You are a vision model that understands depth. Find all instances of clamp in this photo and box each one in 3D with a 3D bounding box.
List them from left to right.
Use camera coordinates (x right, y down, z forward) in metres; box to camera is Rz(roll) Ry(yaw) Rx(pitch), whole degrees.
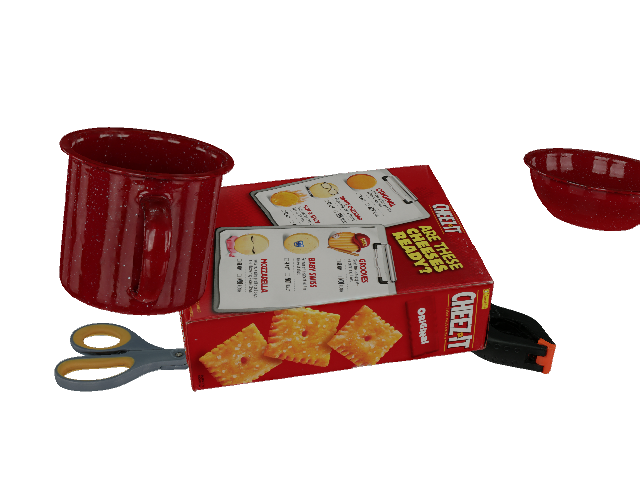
[{"bbox_3d":[0.156,0.075,1.030,0.172,0.039,0.120,24,36,29],"label":"clamp"}]

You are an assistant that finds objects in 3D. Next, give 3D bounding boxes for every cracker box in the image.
[{"bbox_3d":[-0.001,0.023,0.793,0.213,0.072,0.164,-7,36,-9],"label":"cracker box"}]

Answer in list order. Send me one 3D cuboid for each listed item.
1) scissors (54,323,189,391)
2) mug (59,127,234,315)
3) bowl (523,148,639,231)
[{"bbox_3d":[-0.139,0.097,0.962,0.201,0.016,0.096,-8,33,-17],"label":"scissors"},{"bbox_3d":[-0.095,-0.006,0.573,0.093,0.081,0.117,3,19,-20],"label":"mug"},{"bbox_3d":[0.290,-0.050,1.123,0.162,0.055,0.162,6,20,-2],"label":"bowl"}]
